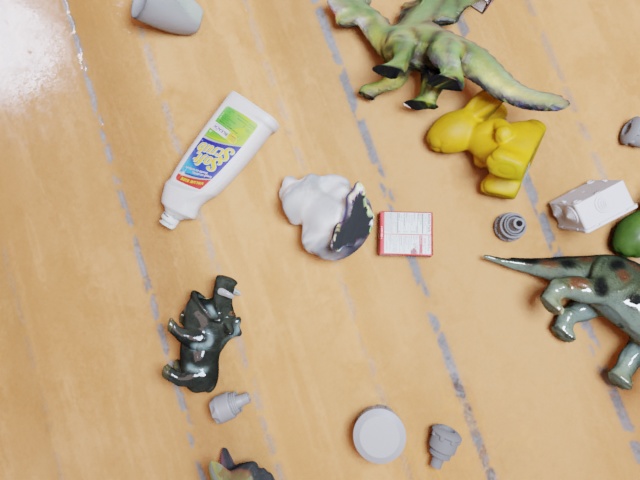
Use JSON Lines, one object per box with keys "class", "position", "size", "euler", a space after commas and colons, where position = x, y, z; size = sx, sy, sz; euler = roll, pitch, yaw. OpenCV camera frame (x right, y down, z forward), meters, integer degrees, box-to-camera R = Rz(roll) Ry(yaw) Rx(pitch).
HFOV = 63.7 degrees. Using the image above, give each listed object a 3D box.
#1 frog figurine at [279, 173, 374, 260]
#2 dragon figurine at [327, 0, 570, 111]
{"class": "frog figurine", "position": [0.003, -0.043, 0.846], "size": [0.160, 0.137, 0.122], "euler": [16, 3, 41]}
{"class": "dragon figurine", "position": [0.197, -0.330, 0.830], "size": [0.411, 0.246, 0.120], "euler": [14, -17, 16]}
